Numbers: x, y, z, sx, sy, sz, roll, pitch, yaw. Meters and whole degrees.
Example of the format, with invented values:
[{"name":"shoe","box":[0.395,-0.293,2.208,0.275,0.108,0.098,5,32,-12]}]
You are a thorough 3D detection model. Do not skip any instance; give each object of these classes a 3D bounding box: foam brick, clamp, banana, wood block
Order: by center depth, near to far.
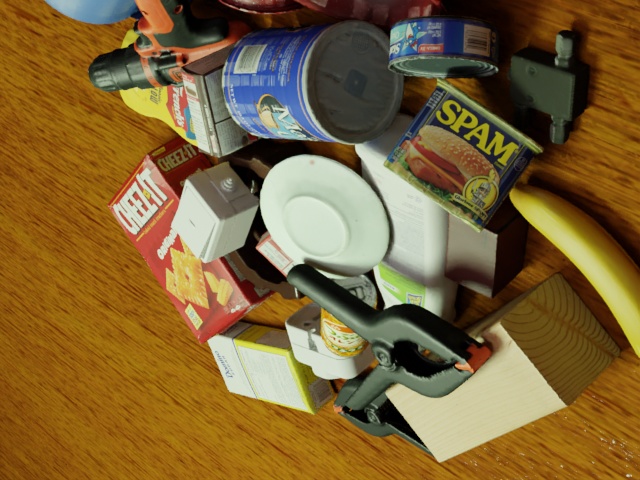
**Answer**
[{"name":"banana","box":[0.227,0.030,0.866,0.198,0.037,0.070,55,145,0]},{"name":"foam brick","box":[0.145,0.001,0.929,0.053,0.051,0.078,29,139,30]},{"name":"clamp","box":[0.060,0.088,0.959,0.210,0.036,0.164,-7,117,52]},{"name":"wood block","box":[0.161,0.122,0.978,0.091,0.090,0.206,52,145,5]},{"name":"clamp","box":[0.069,0.178,1.182,0.172,0.039,0.120,5,120,49]}]

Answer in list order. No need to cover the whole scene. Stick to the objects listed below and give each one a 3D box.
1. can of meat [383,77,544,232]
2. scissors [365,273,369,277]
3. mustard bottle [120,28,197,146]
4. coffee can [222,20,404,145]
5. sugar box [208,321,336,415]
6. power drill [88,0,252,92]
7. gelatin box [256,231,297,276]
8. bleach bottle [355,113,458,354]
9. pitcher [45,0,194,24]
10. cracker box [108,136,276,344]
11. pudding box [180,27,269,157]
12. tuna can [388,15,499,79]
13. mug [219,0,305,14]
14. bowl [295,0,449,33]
[{"name":"can of meat","box":[0.113,-0.067,0.857,0.102,0.084,0.057,36,-174,5]},{"name":"scissors","box":[0.048,0.023,1.096,0.096,0.016,0.202,55,146,1]},{"name":"mustard bottle","box":[-0.134,-0.152,1.135,0.192,0.058,0.096,32,127,30]},{"name":"coffee can","box":[-0.008,-0.138,0.940,0.141,0.102,0.103,12,127,55]},{"name":"sugar box","box":[-0.064,0.154,1.319,0.177,0.048,0.093,7,124,52]},{"name":"power drill","box":[-0.176,-0.210,1.019,0.185,0.057,0.187,-10,154,19]},{"name":"gelatin box","box":[-0.007,0.001,1.034,0.073,0.030,0.089,43,119,-10]},{"name":"bleach bottle","box":[0.085,0.010,1.003,0.103,0.068,0.251,32,142,33]},{"name":"pitcher","box":[-0.174,-0.312,1.002,0.243,0.149,0.145,-36,60,53]},{"name":"cracker box","box":[-0.151,0.003,1.274,0.214,0.072,0.164,55,146,2]},{"name":"pudding box","box":[-0.072,-0.141,1.021,0.039,0.113,0.090,23,134,43]},{"name":"tuna can","box":[0.097,-0.149,0.831,0.086,0.085,0.034,1,88,50]},{"name":"mug","box":[-0.059,-0.254,0.920,0.117,0.093,0.081,6,128,0]},{"name":"bowl","box":[0.031,-0.218,0.839,0.162,0.161,0.055,13,83,45]}]
